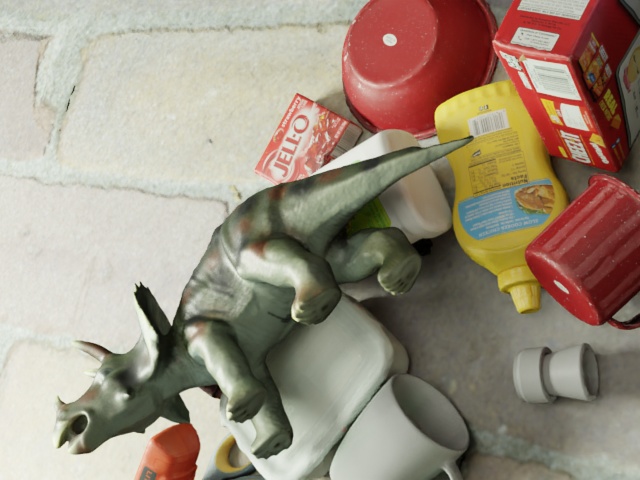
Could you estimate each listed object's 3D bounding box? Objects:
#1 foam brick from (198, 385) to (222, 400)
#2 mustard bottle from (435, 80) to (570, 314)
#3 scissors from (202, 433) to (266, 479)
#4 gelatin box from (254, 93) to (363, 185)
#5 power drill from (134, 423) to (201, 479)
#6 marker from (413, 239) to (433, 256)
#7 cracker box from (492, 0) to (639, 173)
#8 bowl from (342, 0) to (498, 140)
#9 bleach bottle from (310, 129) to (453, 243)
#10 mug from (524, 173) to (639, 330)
[{"bbox_3d":[-0.086,0.105,1.000,0.053,0.051,0.078,29,93,35],"label":"foam brick"},{"bbox_3d":[0.156,-0.033,0.881,0.096,0.058,0.191,-14,70,20],"label":"mustard bottle"},{"bbox_3d":[-0.119,0.230,1.009,0.202,0.016,0.096,-9,71,30],"label":"scissors"},{"bbox_3d":[-0.013,-0.085,1.018,0.073,0.030,0.089,33,95,34],"label":"gelatin box"},{"bbox_3d":[-0.082,0.246,0.916,0.188,0.057,0.185,42,123,29],"label":"power drill"},{"bbox_3d":[0.069,-0.037,0.960,0.020,0.020,0.121,-36,61,19],"label":"marker"},{"bbox_3d":[0.221,-0.183,0.796,0.072,0.164,0.213,20,76,35],"label":"cracker box"},{"bbox_3d":[0.078,-0.174,0.971,0.162,0.055,0.162,-9,72,30],"label":"bowl"},{"bbox_3d":[-0.006,0.001,0.959,0.251,0.067,0.102,-32,75,34],"label":"bleach bottle"},{"bbox_3d":[0.217,0.019,0.807,0.081,0.117,0.093,-42,19,-6],"label":"mug"}]
